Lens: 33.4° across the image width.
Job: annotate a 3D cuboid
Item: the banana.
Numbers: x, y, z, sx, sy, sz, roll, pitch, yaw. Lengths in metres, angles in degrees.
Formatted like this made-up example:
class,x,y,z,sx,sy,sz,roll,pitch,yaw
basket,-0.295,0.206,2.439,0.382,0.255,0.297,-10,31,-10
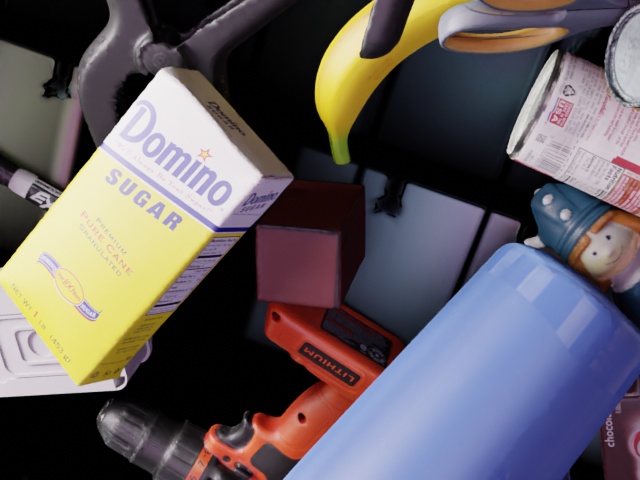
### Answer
class,x,y,z,sx,sy,sz,roll,pitch,yaw
banana,0.065,-0.121,0.609,0.198,0.037,0.069,-33,126,25

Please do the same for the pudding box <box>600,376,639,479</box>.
class,x,y,z,sx,sy,sz,roll,pitch,yaw
pudding box,0.227,0.137,0.682,0.090,0.039,0.113,-6,111,16

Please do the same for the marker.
class,x,y,z,sx,sy,sz,roll,pitch,yaw
marker,-0.175,-0.025,0.711,0.121,0.020,0.020,30,116,-2

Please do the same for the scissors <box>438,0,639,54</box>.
class,x,y,z,sx,sy,sz,roll,pitch,yaw
scissors,0.160,-0.127,0.546,0.202,0.096,0.016,-8,73,7

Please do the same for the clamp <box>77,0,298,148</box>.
class,x,y,z,sx,sy,sz,roll,pitch,yaw
clamp,-0.100,-0.122,0.637,0.164,0.036,0.210,25,119,-9

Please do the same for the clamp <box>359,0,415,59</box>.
class,x,y,z,sx,sy,sz,roll,pitch,yaw
clamp,0.047,-0.167,0.489,0.172,0.039,0.120,-29,110,22

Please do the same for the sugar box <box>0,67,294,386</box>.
class,x,y,z,sx,sy,sz,roll,pitch,yaw
sugar box,-0.106,-0.006,0.626,0.093,0.048,0.176,48,112,16

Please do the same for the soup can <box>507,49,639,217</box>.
class,x,y,z,sx,sy,sz,roll,pitch,yaw
soup can,0.164,-0.056,0.595,0.102,0.068,0.069,24,116,2

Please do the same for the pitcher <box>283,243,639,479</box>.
class,x,y,z,sx,sy,sz,roll,pitch,yaw
pitcher,0.082,0.130,0.623,0.145,0.149,0.243,39,86,23

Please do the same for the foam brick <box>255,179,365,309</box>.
class,x,y,z,sx,sy,sz,roll,pitch,yaw
foam brick,-0.004,0.001,0.653,0.051,0.078,0.053,5,113,13

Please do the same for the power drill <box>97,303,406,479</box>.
class,x,y,z,sx,sy,sz,roll,pitch,yaw
power drill,-0.041,0.116,0.724,0.184,0.057,0.188,30,119,-6
